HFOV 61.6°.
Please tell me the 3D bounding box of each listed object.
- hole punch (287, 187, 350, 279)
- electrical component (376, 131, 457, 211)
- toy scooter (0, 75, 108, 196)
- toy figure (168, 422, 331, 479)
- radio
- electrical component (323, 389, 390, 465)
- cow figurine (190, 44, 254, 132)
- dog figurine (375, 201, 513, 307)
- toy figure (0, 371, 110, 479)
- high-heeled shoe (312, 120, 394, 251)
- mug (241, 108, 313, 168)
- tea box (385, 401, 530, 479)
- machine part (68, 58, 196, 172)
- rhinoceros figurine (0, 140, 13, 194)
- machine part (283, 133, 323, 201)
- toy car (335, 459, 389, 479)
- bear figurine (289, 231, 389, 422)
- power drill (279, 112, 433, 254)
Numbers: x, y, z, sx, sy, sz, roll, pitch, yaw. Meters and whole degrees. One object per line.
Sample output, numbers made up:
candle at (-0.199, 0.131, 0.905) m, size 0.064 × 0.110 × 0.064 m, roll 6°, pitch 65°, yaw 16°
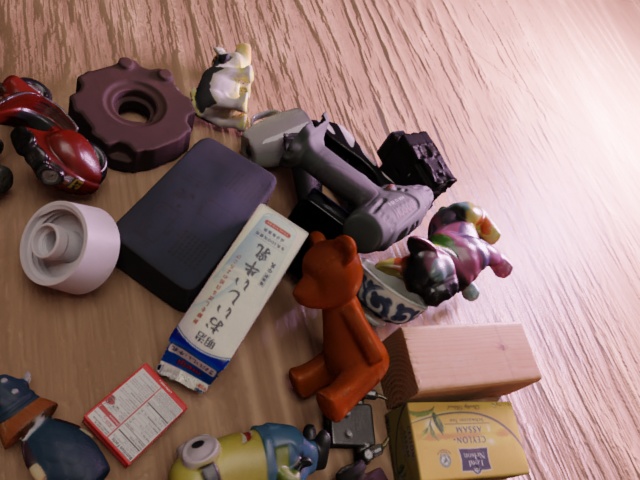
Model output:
hole punch at (-0.002, -0.002, 0.778) m, size 0.142 × 0.115 × 0.092 m, roll 36°, pitch 23°, yaw -4°
electrical component at (0.150, -0.115, 0.903) m, size 0.058 × 0.115 × 0.134 m, roll -13°, pitch 65°, yaw -34°
toy scooter at (-0.357, -0.131, 0.669) m, size 0.184 × 0.075 × 0.135 m, roll 53°, pitch 14°, yaw 0°
toy figure at (-0.077, 0.253, 0.600) m, size 0.180 × 0.082 × 0.089 m, roll 2°, pitch 58°, yaw -26°
radio at (-0.169, -0.030, 0.735) m, size 0.131 × 0.073 × 0.229 m, roll 33°, pitch 51°, yaw -2°
electrical component at (0.046, 0.233, 0.689) m, size 0.078 × 0.045 × 0.102 m, roll 15°, pitch 55°, yaw -18°
cow figurine at (-0.159, -0.259, 0.883) m, size 0.098 × 0.068 × 0.167 m, roll 5°, pitch 57°, yaw -7°
dog figurine at (0.178, 0.013, 0.808) m, size 0.219 × 0.108 × 0.191 m, roll 11°, pitch 53°, yaw -38°
toy figure at (-0.286, 0.200, 0.551) m, size 0.154 × 0.064 × 0.058 m, roll 39°, pitch 91°, yaw 8°
high-heeled shoe at (0.043, -0.097, 0.850) m, size 0.145 × 0.086 × 0.249 m, roll 29°, pitch 32°, yaw -31°
mug at (-0.076, -0.166, 0.857) m, size 0.107 × 0.080 × 0.110 m, roll -24°, pitch 66°, yaw -27°
tea box at (0.181, 0.269, 0.714) m, size 0.169 × 0.068 × 0.098 m, roll 5°, pitch 58°, yaw -23°
machine part at (-0.274, -0.185, 0.792) m, size 0.179 × 0.056 × 0.179 m, roll 11°, pitch 58°, yaw -18°
rhinoceros figurine at (-0.466, -0.117, 0.652) m, size 0.190 × 0.073 × 0.112 m, roll 25°, pitch 52°, yaw -8°
machine part at (-0.018, -0.098, 0.827) m, size 0.084 × 0.039 × 0.138 m, roll -14°, pitch 100°, yaw -30°
toy car at (0.001, 0.331, 0.604) m, size 0.202 × 0.053 × 0.089 m, roll -27°, pitch 79°, yaw -30°
bear figurine at (0.010, 0.095, 0.653) m, size 0.132 × 0.120 × 0.195 m, roll -30°, pitch 111°, yaw -23°
power drill at (0.055, -0.081, 0.752) m, size 0.207 × 0.086 × 0.232 m, roll 45°, pitch 35°, yaw -1°
